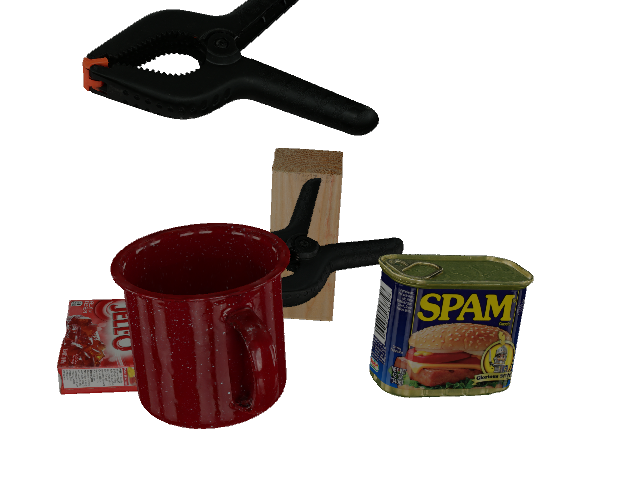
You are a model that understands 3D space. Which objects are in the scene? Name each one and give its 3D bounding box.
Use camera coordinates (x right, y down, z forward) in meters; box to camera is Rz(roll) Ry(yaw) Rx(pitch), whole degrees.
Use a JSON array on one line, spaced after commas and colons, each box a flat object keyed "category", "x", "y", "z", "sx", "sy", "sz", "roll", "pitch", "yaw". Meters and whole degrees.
[{"category": "wood block", "x": -0.021, "y": -0.008, "z": 1.398, "sx": 0.090, "sy": 0.206, "sz": 0.091, "roll": 3, "pitch": 25, "yaw": -1}, {"category": "clamp", "x": -0.020, "y": 0.005, "z": 0.990, "sx": 0.171, "sy": 0.039, "sz": 0.120, "roll": -25, "pitch": 52, "yaw": -32}, {"category": "mug", "x": -0.054, "y": 0.049, "z": 0.558, "sx": 0.093, "sy": 0.081, "sz": 0.117, "roll": -17, "pitch": 28, "yaw": -29}, {"category": "clamp", "x": -0.066, "y": -0.127, "z": 0.786, "sx": 0.209, "sy": 0.165, "sz": 0.036, "roll": -16, "pitch": -28, "yaw": -19}, {"category": "can of meat", "x": 0.086, "y": 0.057, "z": 0.723, "sx": 0.102, "sy": 0.084, "sz": 0.057, "roll": 1, "pitch": 16, "yaw": -19}, {"category": "gelatin box", "x": -0.158, "y": 0.078, "z": 0.812, "sx": 0.073, "sy": 0.030, "sz": 0.089, "roll": -1, "pitch": 31, "yaw": -5}]
